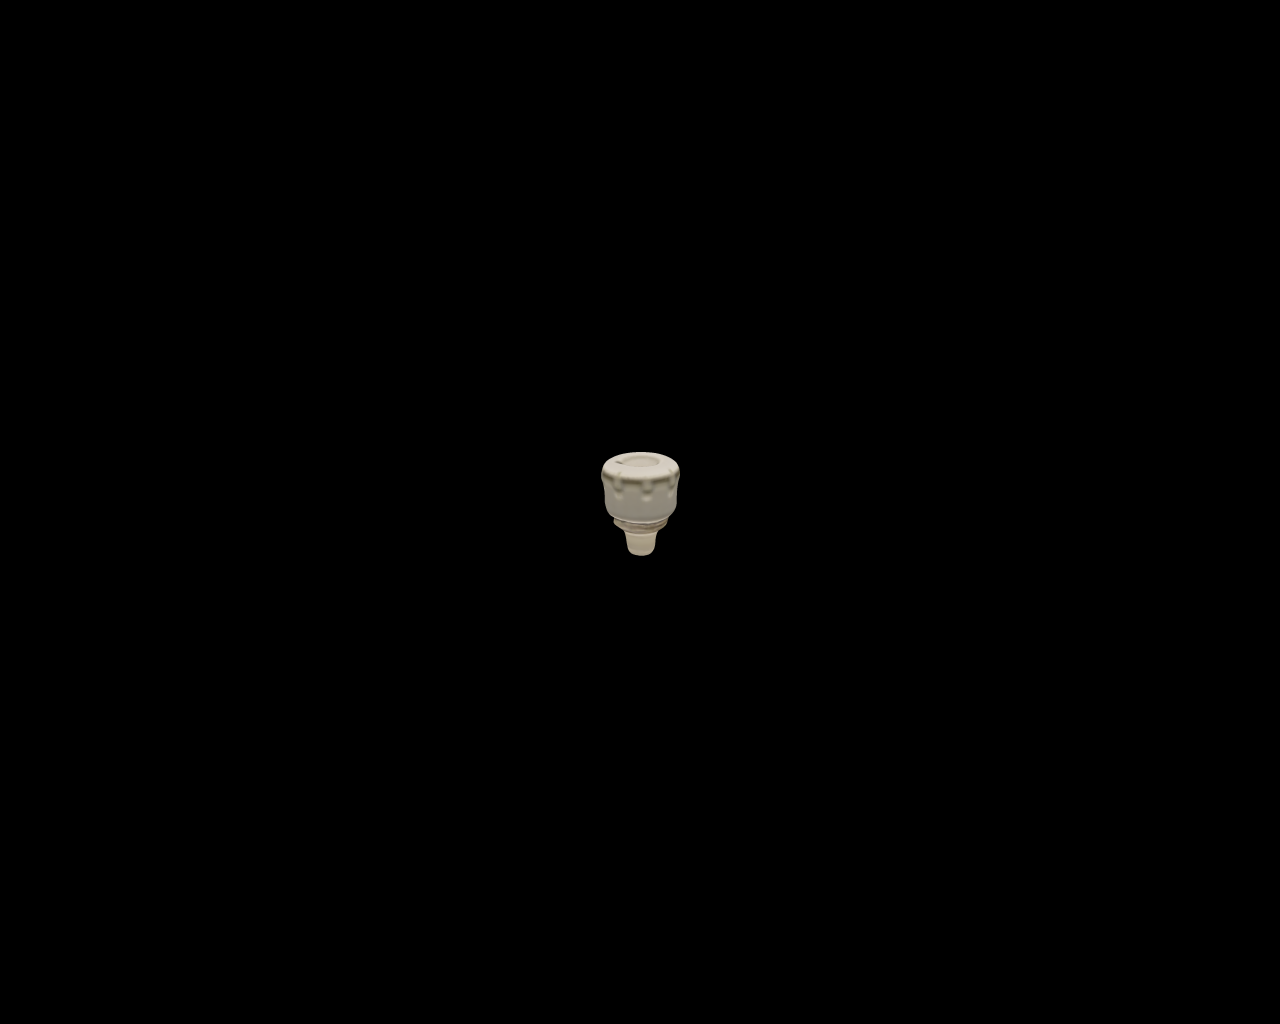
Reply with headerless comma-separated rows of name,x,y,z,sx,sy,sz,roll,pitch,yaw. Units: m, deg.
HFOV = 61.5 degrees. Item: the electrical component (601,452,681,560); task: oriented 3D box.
electrical component,0.001,-0.003,0.650,0.048,0.062,0.048,0,21,0
